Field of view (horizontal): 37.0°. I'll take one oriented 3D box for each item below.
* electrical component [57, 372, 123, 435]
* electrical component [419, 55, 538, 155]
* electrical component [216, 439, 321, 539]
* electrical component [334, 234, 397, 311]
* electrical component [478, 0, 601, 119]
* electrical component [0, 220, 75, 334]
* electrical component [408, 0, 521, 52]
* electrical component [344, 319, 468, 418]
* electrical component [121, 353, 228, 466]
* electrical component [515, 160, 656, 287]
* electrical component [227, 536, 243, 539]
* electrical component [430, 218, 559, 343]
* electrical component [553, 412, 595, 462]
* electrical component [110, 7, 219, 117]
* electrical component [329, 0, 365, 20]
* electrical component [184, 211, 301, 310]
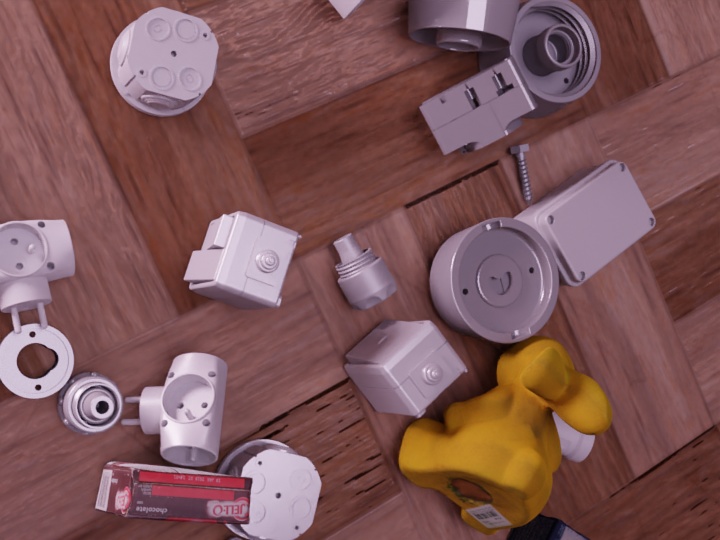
[{"bbox_3d":[-0.198,0.101,0.802,0.048,0.062,0.048,2,86,-24],"label":"electrical component"},{"bbox_3d":[0.105,-0.140,0.938,0.089,0.050,0.055,-27,99,13],"label":"electrical component"},{"bbox_3d":[-0.073,0.177,0.857,0.080,0.051,0.080,2,86,-24],"label":"electrical component"},{"bbox_3d":[0.000,0.000,0.906,0.043,0.043,0.062,-32,98,-22],"label":"electrical component"},{"bbox_3d":[0.170,-0.198,0.985,0.108,0.060,0.108,2,85,-23],"label":"electrical component"},{"bbox_3d":[-0.250,0.007,0.792,0.077,0.044,0.079,-11,81,-24],"label":"electrical component"},{"bbox_3d":[0.090,-0.225,0.934,0.099,0.099,0.064,6,90,-23],"label":"electrical component"},{"bbox_3d":[0.037,0.078,0.888,0.062,0.096,0.061,-41,102,-20],"label":"electrical component"},{"bbox_3d":[-0.145,0.108,0.830,0.079,0.044,0.077,-2,58,7],"label":"electrical component"},{"bbox_3d":[0.207,-0.042,0.992,0.113,0.057,0.078,-35,100,-22],"label":"electrical component"},{"bbox_3d":[-0.075,0.283,0.846,0.109,0.056,0.108,31,75,-19],"label":"electrical component"},{"bbox_3d":[0.113,0.011,0.946,0.108,0.060,0.108,2,86,-24],"label":"electrical component"},{"bbox_3d":[0.184,0.149,0.979,0.046,0.040,0.040,21,78,-15],"label":"electrical component"},{"bbox_3d":[-0.153,-0.164,0.847,0.080,0.051,0.080,2,86,-24],"label":"electrical component"},{"bbox_3d":[0.004,-0.269,0.895,0.060,0.108,0.108,44,71,-9],"label":"electrical component"},{"bbox_3d":[-0.092,-0.007,0.837,0.061,0.096,0.061,21,79,-21],"label":"electrical component"}]
